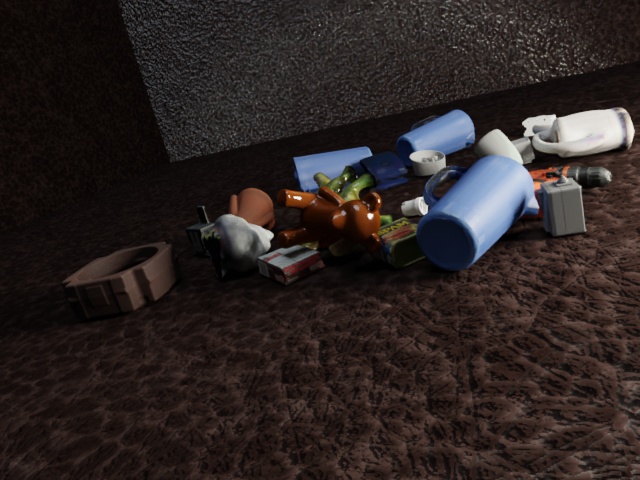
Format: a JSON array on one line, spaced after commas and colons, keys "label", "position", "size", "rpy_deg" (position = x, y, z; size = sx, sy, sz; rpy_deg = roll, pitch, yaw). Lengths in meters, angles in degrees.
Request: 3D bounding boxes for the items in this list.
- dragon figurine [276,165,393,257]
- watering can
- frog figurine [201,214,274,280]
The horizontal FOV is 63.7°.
[{"label": "dragon figurine", "position": [0.004, -0.059, 1.163], "size": [0.245, 0.120, 0.414], "rpy_deg": [-30, 26, -18]}, {"label": "watering can", "position": [0.661, -0.279, 1.323], "size": [0.224, 0.102, 0.353], "rpy_deg": [-7, 19, 19]}, {"label": "frog figurine", "position": [-0.158, 0.001, 1.106], "size": [0.161, 0.120, 0.139], "rpy_deg": [-16, 47, -37]}]
